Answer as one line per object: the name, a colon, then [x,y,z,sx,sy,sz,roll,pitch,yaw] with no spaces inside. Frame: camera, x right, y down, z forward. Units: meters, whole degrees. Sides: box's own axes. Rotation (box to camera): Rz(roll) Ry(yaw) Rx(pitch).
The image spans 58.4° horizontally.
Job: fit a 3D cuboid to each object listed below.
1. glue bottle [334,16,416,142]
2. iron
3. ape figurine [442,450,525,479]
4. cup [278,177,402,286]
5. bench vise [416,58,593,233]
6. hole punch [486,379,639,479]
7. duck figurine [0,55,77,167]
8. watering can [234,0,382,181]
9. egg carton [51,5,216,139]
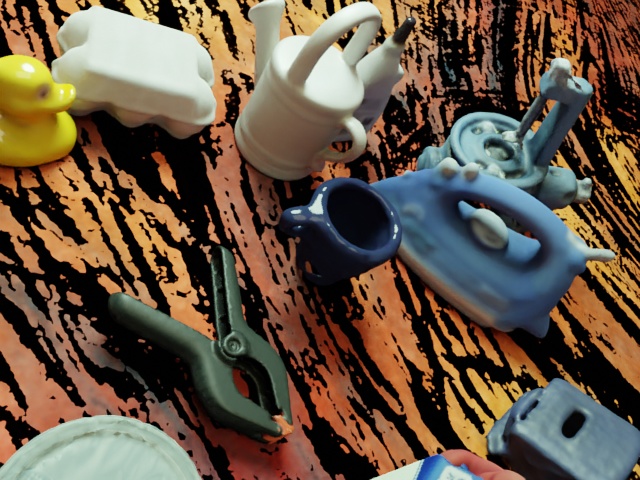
glue bottle: [0.056,-0.176,0.634,0.078,0.173,0.037,-9,64,-35]
iron: [0.174,-0.014,0.615,0.258,0.141,0.119,35,48,-6]
ape figurine: [0.133,0.210,0.469,0.076,0.092,0.078,18,51,-20]
cup: [0.005,0.002,0.533,0.118,0.094,0.091,2,58,-30]
bench vise: [0.250,-0.113,0.677,0.208,0.219,0.121,4,57,-29]
hole punch: [0.232,0.189,0.545,0.109,0.091,0.101,-26,75,-40]
duck figurine: [-0.249,-0.112,0.463,0.105,0.086,0.077,3,58,-30]
watering can: [-0.013,-0.159,0.566,0.173,0.193,0.101,36,48,-5]
egg carton: [-0.175,-0.159,0.552,0.151,0.069,0.107,8,55,-27]
